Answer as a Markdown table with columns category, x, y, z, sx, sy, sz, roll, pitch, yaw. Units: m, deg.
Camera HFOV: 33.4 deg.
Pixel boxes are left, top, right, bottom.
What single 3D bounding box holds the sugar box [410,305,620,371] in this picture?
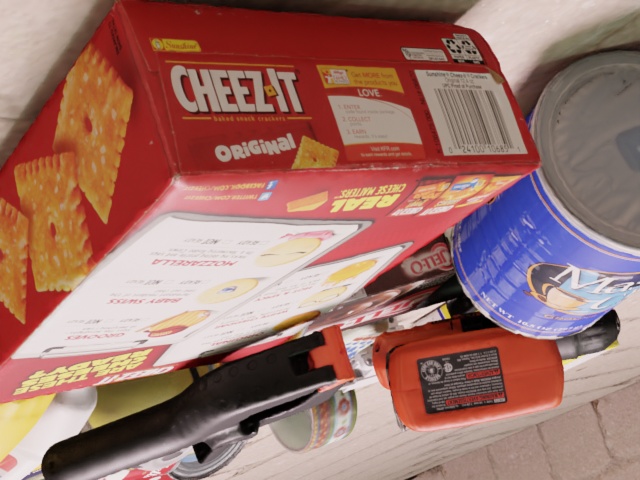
| category | x | y | z | sx | sy | sz | roll | pitch | yaw |
| --- | --- | --- | --- | --- | --- | --- | --- | --- | --- |
| sugar box | 0.155 | 0.079 | 0.890 | 0.048 | 0.093 | 0.177 | -3 | 156 | -41 |

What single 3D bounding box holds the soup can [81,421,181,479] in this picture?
| category | x | y | z | sx | sy | sz | roll | pitch | yaw |
| --- | --- | --- | --- | --- | --- | --- | --- | --- | --- |
| soup can | -0.157 | 0.146 | 0.786 | 0.069 | 0.068 | 0.102 | -31 | 160 | 33 |

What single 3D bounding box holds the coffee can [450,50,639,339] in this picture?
| category | x | y | z | sx | sy | sz | roll | pitch | yaw |
| --- | --- | --- | --- | --- | --- | --- | --- | --- | --- |
| coffee can | 0.135 | -0.017 | 0.547 | 0.102 | 0.103 | 0.140 | -15 | 162 | -15 |

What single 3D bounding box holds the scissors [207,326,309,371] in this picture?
| category | x | y | z | sx | sy | sz | roll | pitch | yaw |
| --- | --- | --- | --- | --- | --- | --- | --- | --- | --- |
| scissors | -0.004 | 0.001 | 0.581 | 0.096 | 0.016 | 0.202 | 33 | 109 | -33 |

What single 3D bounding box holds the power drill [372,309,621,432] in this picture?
| category | x | y | z | sx | sy | sz | roll | pitch | yaw |
| --- | --- | --- | --- | --- | --- | --- | --- | --- | --- |
| power drill | 0.121 | 0.079 | 0.728 | 0.184 | 0.057 | 0.187 | -13 | 178 | 8 |

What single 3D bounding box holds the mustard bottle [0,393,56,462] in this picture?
| category | x | y | z | sx | sy | sz | roll | pitch | yaw |
| --- | --- | --- | --- | --- | --- | --- | --- | --- | --- |
| mustard bottle | -0.212 | 0.119 | 0.518 | 0.096 | 0.058 | 0.192 | 12 | 124 | -44 |

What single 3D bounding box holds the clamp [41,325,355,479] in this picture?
| category | x | y | z | sx | sy | sz | roll | pitch | yaw |
| --- | --- | --- | --- | --- | --- | --- | --- | --- | --- |
| clamp | -0.058 | 0.088 | 0.536 | 0.120 | 0.039 | 0.172 | -11 | 160 | -46 |

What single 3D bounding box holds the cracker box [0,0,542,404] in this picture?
| category | x | y | z | sx | sy | sz | roll | pitch | yaw |
| --- | --- | --- | --- | --- | --- | --- | --- | --- | --- |
| cracker box | -0.046 | -0.007 | 0.432 | 0.163 | 0.072 | 0.214 | -6 | 159 | -38 |

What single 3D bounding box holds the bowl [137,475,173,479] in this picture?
| category | x | y | z | sx | sy | sz | roll | pitch | yaw |
| --- | --- | --- | --- | --- | --- | --- | --- | --- | --- |
| bowl | -0.150 | 0.184 | 0.938 | 0.162 | 0.055 | 0.162 | -18 | 162 | -6 |

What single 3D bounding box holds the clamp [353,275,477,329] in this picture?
| category | x | y | z | sx | sy | sz | roll | pitch | yaw |
| --- | --- | --- | --- | --- | --- | --- | --- | --- | --- |
| clamp | 0.122 | 0.021 | 0.767 | 0.164 | 0.036 | 0.210 | -3 | 160 | -45 |

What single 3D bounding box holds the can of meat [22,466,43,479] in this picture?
| category | x | y | z | sx | sy | sz | roll | pitch | yaw |
| --- | --- | --- | --- | --- | --- | --- | --- | --- | --- |
| can of meat | -0.226 | 0.134 | 0.692 | 0.102 | 0.057 | 0.084 | -21 | 161 | 0 |

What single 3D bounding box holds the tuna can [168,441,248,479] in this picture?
| category | x | y | z | sx | sy | sz | roll | pitch | yaw |
| --- | --- | --- | --- | --- | --- | --- | --- | --- | --- |
| tuna can | -0.097 | 0.151 | 0.862 | 0.086 | 0.034 | 0.086 | -23 | 133 | -28 |

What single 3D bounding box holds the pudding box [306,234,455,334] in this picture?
| category | x | y | z | sx | sy | sz | roll | pitch | yaw |
| --- | --- | --- | --- | --- | --- | --- | --- | --- | --- |
| pudding box | 0.020 | 0.032 | 0.681 | 0.113 | 0.039 | 0.090 | -13 | 163 | -19 |

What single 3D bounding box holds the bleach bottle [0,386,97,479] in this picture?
| category | x | y | z | sx | sy | sz | roll | pitch | yaw |
| --- | --- | --- | --- | --- | --- | --- | --- | --- | --- |
| bleach bottle | -0.221 | 0.111 | 0.589 | 0.251 | 0.102 | 0.068 | -33 | -157 | 17 |
